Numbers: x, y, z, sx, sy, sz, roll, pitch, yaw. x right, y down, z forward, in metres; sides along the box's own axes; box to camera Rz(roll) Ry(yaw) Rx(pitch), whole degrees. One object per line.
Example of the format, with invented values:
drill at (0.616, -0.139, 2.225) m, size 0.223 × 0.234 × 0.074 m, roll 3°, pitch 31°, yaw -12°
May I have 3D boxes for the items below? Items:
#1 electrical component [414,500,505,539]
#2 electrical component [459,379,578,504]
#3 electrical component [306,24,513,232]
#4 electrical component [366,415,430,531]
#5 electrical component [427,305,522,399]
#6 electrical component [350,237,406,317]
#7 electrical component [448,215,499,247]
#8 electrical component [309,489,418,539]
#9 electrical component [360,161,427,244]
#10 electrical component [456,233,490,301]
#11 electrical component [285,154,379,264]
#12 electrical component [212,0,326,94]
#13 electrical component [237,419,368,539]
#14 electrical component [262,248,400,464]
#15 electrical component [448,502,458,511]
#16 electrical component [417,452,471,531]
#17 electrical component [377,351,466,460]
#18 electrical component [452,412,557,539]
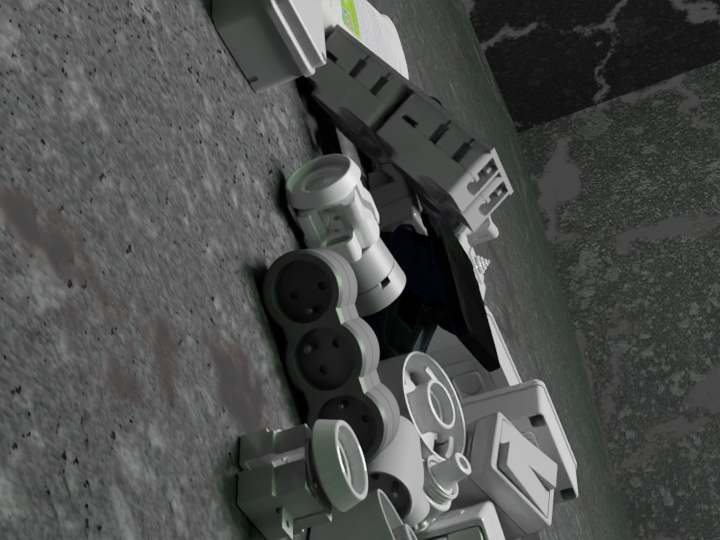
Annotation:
electrical component at (0.080, 0.229, 0.801) m, size 0.061 × 0.062 × 0.096 m, roll -2°, pitch 73°, yaw -76°
electrical component at (0.135, 0.169, 1.000) m, size 0.056 × 0.109 × 0.108 m, roll -78°, pitch 147°, yaw -60°
electrical component at (0.038, -0.119, 0.941) m, size 0.186 × 0.060 × 0.105 m, roll 42°, pitch -1°, yaw 23°
electrical component at (0.023, 0.148, 0.723) m, size 0.077 × 0.043 × 0.079 m, roll -73°, pitch 142°, yaw -68°
electrical component at (0.107, 0.098, 1.049) m, size 0.057 × 0.078 × 0.113 m, roll -82°, pitch 150°, yaw -56°
electrical component at (0.000, 0.000, 0.813) m, size 0.047 × 0.055 × 0.055 m, roll 59°, pitch 18°, yaw -29°
electrical component at (0.102, -0.052, 1.201) m, size 0.056 × 0.089 × 0.050 m, roll 33°, pitch 40°, yaw -69°
electrical component at (0.008, 0.181, 0.628) m, size 0.099 × 0.064 × 0.099 m, roll 63°, pitch 2°, yaw -3°
electrical component at (0.015, -0.058, 0.922) m, size 0.047 × 0.066 × 0.076 m, roll 46°, pitch 26°, yaw -61°
electrical component at (0.074, 0.010, 0.996) m, size 0.061 × 0.096 × 0.061 m, roll -60°, pitch 130°, yaw -72°
electrical component at (-0.020, -0.047, 0.788) m, size 0.078 × 0.058 × 0.057 m, roll -89°, pitch 159°, yaw -56°
electrical component at (-0.067, -0.198, 0.807) m, size 0.113 × 0.057 × 0.078 m, roll -95°, pitch 161°, yaw -44°
electrical component at (-0.029, 0.105, 0.552) m, size 0.066 × 0.055 × 0.048 m, roll -93°, pitch 159°, yaw -48°
electrical component at (-0.013, 0.053, 0.690) m, size 0.074 × 0.052 × 0.138 m, roll -10°, pitch 81°, yaw -76°
electrical component at (0.098, 0.184, 0.916) m, size 0.099 × 0.064 × 0.099 m, roll 53°, pitch 26°, yaw -40°
electrical component at (0.051, 0.154, 0.774) m, size 0.048 × 0.062 × 0.048 m, roll 41°, pitch 24°, yaw -24°
electrical component at (0.037, 0.114, 0.834) m, size 0.099 × 0.064 × 0.099 m, roll 42°, pitch 34°, yaw -38°
electrical component at (0.117, 0.169, 0.856) m, size 0.096 × 0.061 × 0.061 m, roll 46°, pitch 34°, yaw -21°
